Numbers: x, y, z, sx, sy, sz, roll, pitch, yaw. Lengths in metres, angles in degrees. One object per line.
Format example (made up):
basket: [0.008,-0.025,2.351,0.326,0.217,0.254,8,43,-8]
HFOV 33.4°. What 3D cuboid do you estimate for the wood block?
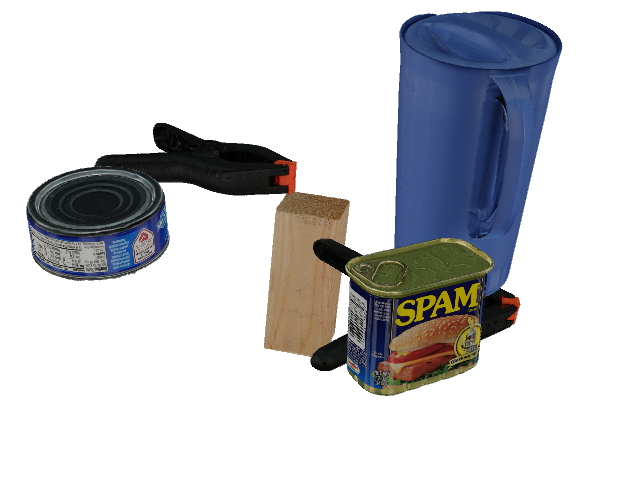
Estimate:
wood block: [-0.020,0.047,1.486,0.090,0.206,0.090,9,22,7]

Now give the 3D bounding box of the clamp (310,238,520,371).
clamp: [0.087,0.070,1.034,0.210,0.036,0.164,8,45,3]

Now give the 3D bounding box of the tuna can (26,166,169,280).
tuna can: [-0.138,-0.013,0.662,0.086,0.034,0.086,0,32,0]

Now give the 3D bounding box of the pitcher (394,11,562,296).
pitcher: [0.129,-0.065,0.927,0.145,0.243,0.149,19,36,25]

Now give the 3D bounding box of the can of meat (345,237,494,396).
can of meat: [0.067,0.053,0.748,0.101,0.084,0.058,-12,29,-27]

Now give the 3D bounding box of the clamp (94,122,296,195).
clamp: [-0.108,-0.065,0.935,0.172,0.039,0.120,12,32,26]
